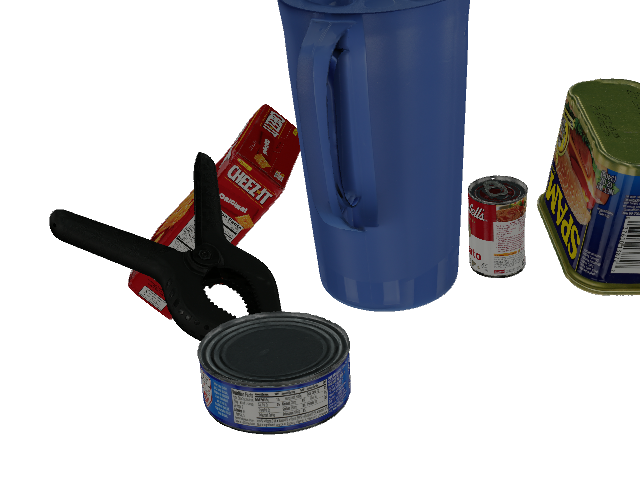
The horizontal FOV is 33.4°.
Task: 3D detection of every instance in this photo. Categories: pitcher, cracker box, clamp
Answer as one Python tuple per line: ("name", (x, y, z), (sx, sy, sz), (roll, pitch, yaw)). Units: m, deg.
("pitcher", (0.040, -0.069, 0.772), (0.149, 0.243, 0.145), (-14, 29, -16))
("cracker box", (-0.116, -0.036, 1.198), (0.072, 0.214, 0.164), (37, 25, -10))
("clamp", (-0.109, 0.022, 0.867), (0.164, 0.210, 0.036), (-20, -29, -33))

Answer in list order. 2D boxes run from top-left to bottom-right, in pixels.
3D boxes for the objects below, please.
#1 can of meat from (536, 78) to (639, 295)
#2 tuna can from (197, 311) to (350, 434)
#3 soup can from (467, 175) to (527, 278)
("can of meat", (0.166, -0.033, 0.606), (0.057, 0.084, 0.102), (1, 37, -5))
("tuna can", (-0.025, 0.074, 0.603), (0.086, 0.034, 0.086), (-3, 22, 1))
("soup can", (0.207, -0.016, 1.246), (0.068, 0.102, 0.068), (-4, 30, 2))
